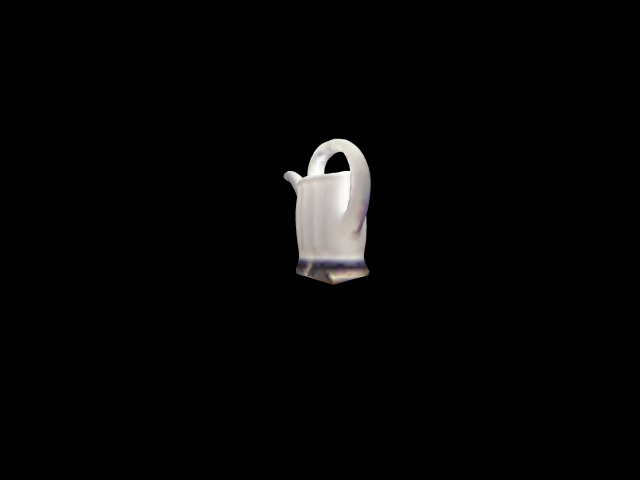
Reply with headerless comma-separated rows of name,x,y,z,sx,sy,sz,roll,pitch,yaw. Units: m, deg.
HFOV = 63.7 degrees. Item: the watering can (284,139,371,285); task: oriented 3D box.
watering can,0.003,-0.043,0.850,0.104,0.225,0.347,1,-2,-19
